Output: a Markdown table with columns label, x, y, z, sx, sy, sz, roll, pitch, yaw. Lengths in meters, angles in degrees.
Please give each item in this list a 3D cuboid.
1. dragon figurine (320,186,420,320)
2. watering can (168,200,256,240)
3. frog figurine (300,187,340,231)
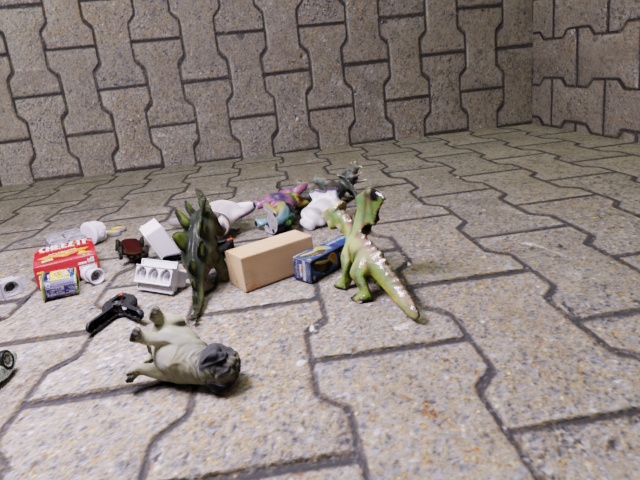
| label | x | y | z | sx | sy | sz | roll | pitch | yaw |
| --- | --- | --- | --- | --- | --- | --- | --- | --- | --- |
| dragon figurine | 0.109 | 0.002 | 1.157 | 0.123 | 0.240 | 0.413 | -9 | 15 | -25 |
| watering can | -0.386 | -0.062 | 1.724 | 0.346 | 0.103 | 0.228 | -12 | 17 | 13 |
| frog figurine | 0.005 | -0.086 | 1.706 | 0.137 | 0.120 | 0.163 | 8 | 57 | 16 |
